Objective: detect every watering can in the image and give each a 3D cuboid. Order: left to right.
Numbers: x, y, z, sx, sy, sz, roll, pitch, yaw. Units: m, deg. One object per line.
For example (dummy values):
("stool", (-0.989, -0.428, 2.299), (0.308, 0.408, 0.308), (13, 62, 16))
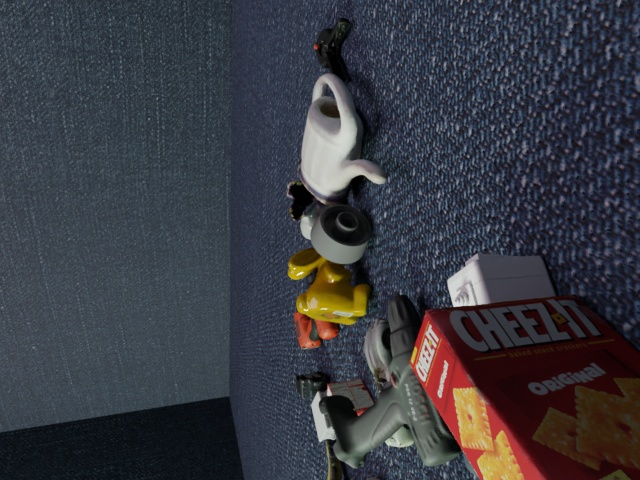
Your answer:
("watering can", (0.032, -0.154, 0.940), (0.219, 0.104, 0.356), (102, 158, -44))

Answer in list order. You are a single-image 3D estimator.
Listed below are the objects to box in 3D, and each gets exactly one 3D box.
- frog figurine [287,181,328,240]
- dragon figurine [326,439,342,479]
("frog figurine", (0.003, -0.056, 1.114), (0.140, 0.123, 0.156), (52, -179, 43))
("dragon figurine", (0.041, 0.652, 1.087), (0.418, 0.122, 0.238), (-87, -8, -67))
